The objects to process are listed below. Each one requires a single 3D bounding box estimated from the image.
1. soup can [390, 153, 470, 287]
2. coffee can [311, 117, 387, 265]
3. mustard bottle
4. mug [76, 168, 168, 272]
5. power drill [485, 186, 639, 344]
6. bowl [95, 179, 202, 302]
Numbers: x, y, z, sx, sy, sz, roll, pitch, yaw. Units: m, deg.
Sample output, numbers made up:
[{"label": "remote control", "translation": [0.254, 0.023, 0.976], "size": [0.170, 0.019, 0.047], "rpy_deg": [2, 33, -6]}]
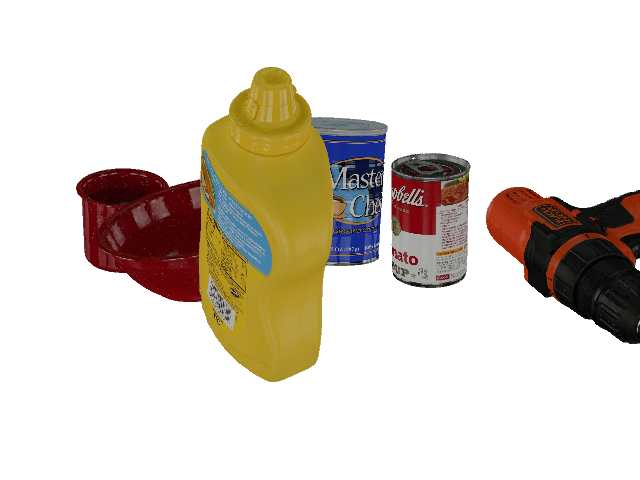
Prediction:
[{"label": "soup can", "translation": [0.096, -0.018, 0.933], "size": [0.068, 0.102, 0.068], "rpy_deg": [-1, 22, 0]}, {"label": "coffee can", "translation": [0.015, -0.053, 1.117], "size": [0.103, 0.140, 0.103], "rpy_deg": [3, 13, -1]}, {"label": "mustard bottle", "translation": [-0.031, -0.013, 0.580], "size": [0.058, 0.192, 0.096], "rpy_deg": [-20, 53, -22]}, {"label": "mug", "translation": [-0.205, -0.025, 1.113], "size": [0.093, 0.081, 0.117], "rpy_deg": [0, 28, -9]}, {"label": "power drill", "translation": [0.231, 0.001, 0.731], "size": [0.187, 0.057, 0.185], "rpy_deg": [-10, 29, -18]}, {"label": "bowl", "translation": [-0.088, 0.003, 0.829], "size": [0.162, 0.055, 0.162], "rpy_deg": [-9, 23, 4]}]
